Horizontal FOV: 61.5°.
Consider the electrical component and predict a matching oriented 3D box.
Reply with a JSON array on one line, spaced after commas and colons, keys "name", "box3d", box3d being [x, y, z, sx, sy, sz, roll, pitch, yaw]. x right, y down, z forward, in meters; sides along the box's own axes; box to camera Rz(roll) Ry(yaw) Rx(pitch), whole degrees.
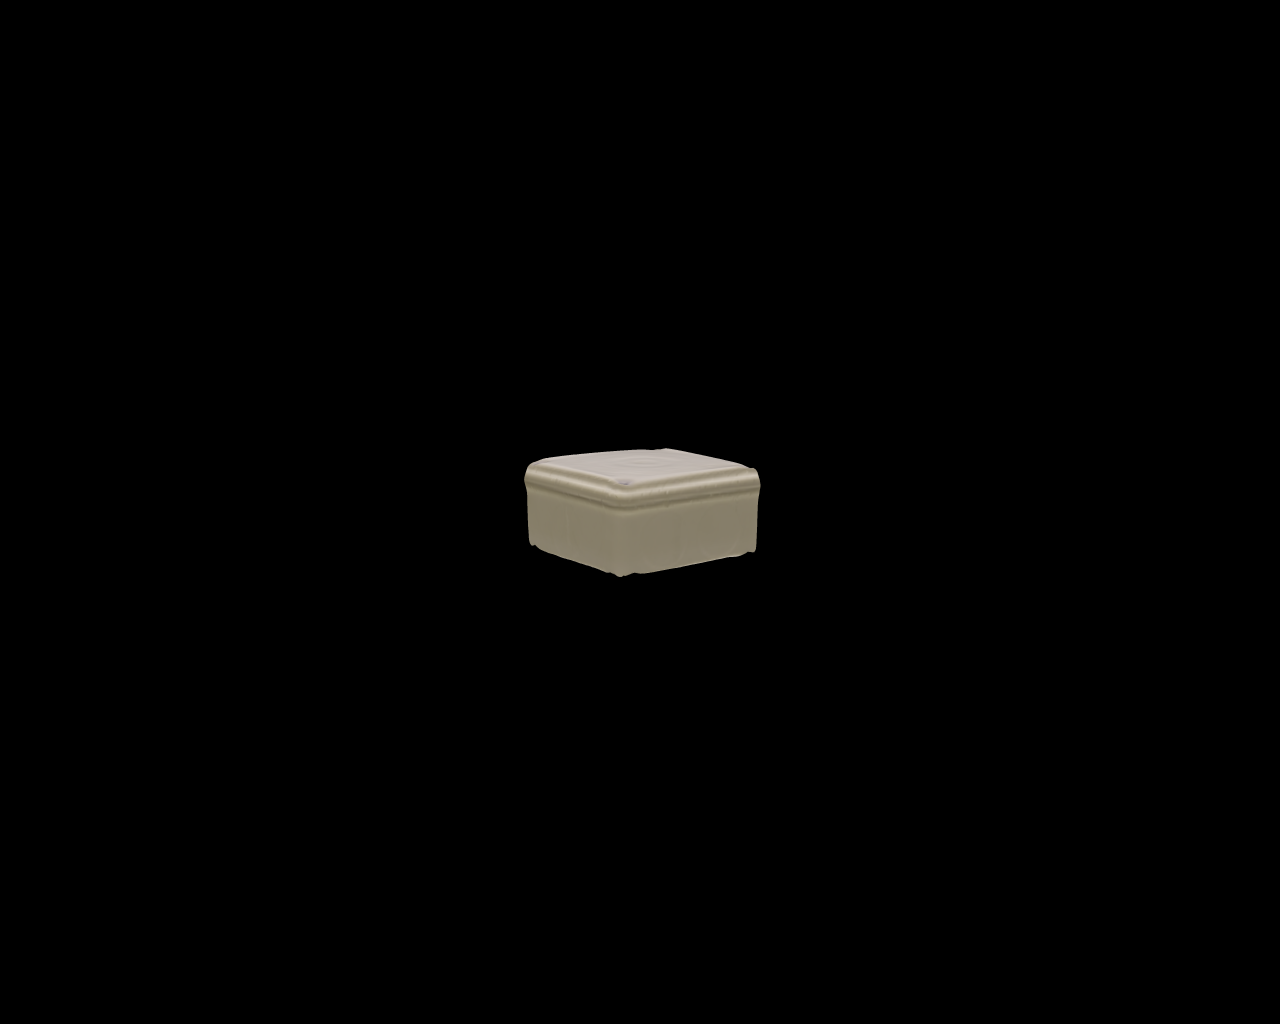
[{"name": "electrical component", "box3d": [0.001, -0.003, 0.650, 0.109, 0.056, 0.109, -8, 14, -35]}]
